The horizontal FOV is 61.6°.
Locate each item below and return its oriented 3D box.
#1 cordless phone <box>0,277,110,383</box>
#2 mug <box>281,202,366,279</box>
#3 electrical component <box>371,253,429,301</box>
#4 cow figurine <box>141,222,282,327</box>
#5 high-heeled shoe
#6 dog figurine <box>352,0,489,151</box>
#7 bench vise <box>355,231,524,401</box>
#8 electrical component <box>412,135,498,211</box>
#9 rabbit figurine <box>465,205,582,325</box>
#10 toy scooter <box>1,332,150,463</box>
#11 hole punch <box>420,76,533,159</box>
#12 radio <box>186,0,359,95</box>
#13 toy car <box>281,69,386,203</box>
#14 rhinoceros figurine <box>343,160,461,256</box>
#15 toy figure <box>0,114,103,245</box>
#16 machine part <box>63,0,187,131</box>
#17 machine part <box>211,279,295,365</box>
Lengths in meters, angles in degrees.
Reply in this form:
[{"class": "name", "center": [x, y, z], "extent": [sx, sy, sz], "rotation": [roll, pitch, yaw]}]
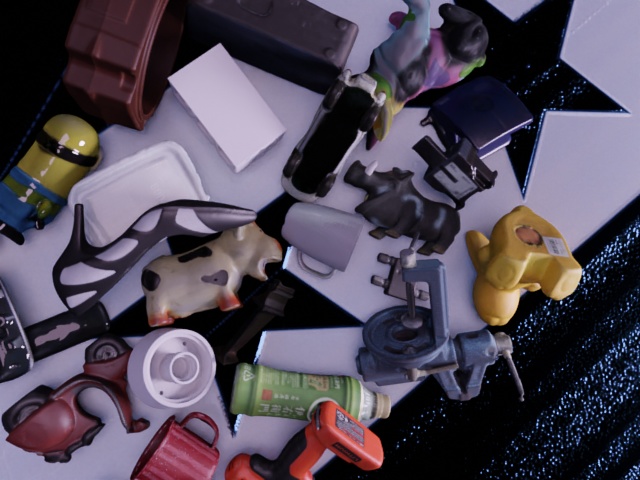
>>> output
[{"class": "cordless phone", "center": [-0.385, 0.097, 0.703], "extent": [0.184, 0.089, 0.146], "rotation": [-22, 89, -21]}, {"class": "mug", "center": [-0.002, -0.002, 0.770], "extent": [0.107, 0.081, 0.109], "rotation": [25, 121, 4]}, {"class": "electrical component", "center": [0.125, 0.057, 0.807], "extent": [0.094, 0.021, 0.063], "rotation": [19, 83, -7]}, {"class": "cow figurine", "center": [-0.147, 0.037, 0.734], "extent": [0.195, 0.085, 0.127], "rotation": [-15, 86, -4]}, {"class": "high-heeled shoe", "center": [-0.204, 0.024, 0.672], "extent": [0.249, 0.086, 0.145], "rotation": [0, 101, -7]}, {"class": "dog figurine", "center": [0.133, -0.232, 0.789], "extent": [0.191, 0.108, 0.219], "rotation": [19, 88, -10]}, {"class": "bench vise", "center": [0.153, 0.117, 0.735], "extent": [0.224, 0.129, 0.240], "rotation": [-3, 118, 14]}, {"class": "electrical component", "center": [0.185, -0.105, 0.765], "extent": [0.119, 0.075, 0.048], "rotation": [41, 44, -7]}, {"class": "rabbit figurine", "center": [0.263, 0.044, 0.776], "extent": [0.122, 0.173, 0.162], "rotation": [-1, 42, -10]}, {"class": "toy scooter", "center": [-0.304, 0.224, 0.701], "extent": [0.184, 0.075, 0.135], "rotation": [-39, 94, -14]}, {"class": "hole punch", "center": [0.239, -0.185, 0.811], "extent": [0.142, 0.092, 0.115], "rotation": [-30, 88, -7]}, {"class": "radio", "center": [-0.067, -0.288, 0.744], "extent": [0.230, 0.131, 0.073], "rotation": [20, 85, -7]}, {"class": "toy car", "center": [0.014, -0.138, 0.743], "extent": [0.073, 0.056, 0.201], "rotation": [30, 118, -8]}, {"class": "rhinoceros figurine", "center": [0.120, -0.049, 0.788], "extent": [0.190, 0.073, 0.112], "rotation": [27, 84, -7]}, {"class": "toy figure", "center": [-0.359, -0.081, 0.703], "extent": [0.082, 0.089, 0.180], "rotation": [40, 79, -12]}, {"class": "machine part", "center": [-0.236, -0.251, 0.678], "extent": [0.087, 0.201, 0.201], "rotation": [18, 83, -12]}, {"class": "machine part", "center": [-0.091, 0.113, 0.741], "extent": [0.039, 0.084, 0.139], "rotation": [42, 89, 16]}]
